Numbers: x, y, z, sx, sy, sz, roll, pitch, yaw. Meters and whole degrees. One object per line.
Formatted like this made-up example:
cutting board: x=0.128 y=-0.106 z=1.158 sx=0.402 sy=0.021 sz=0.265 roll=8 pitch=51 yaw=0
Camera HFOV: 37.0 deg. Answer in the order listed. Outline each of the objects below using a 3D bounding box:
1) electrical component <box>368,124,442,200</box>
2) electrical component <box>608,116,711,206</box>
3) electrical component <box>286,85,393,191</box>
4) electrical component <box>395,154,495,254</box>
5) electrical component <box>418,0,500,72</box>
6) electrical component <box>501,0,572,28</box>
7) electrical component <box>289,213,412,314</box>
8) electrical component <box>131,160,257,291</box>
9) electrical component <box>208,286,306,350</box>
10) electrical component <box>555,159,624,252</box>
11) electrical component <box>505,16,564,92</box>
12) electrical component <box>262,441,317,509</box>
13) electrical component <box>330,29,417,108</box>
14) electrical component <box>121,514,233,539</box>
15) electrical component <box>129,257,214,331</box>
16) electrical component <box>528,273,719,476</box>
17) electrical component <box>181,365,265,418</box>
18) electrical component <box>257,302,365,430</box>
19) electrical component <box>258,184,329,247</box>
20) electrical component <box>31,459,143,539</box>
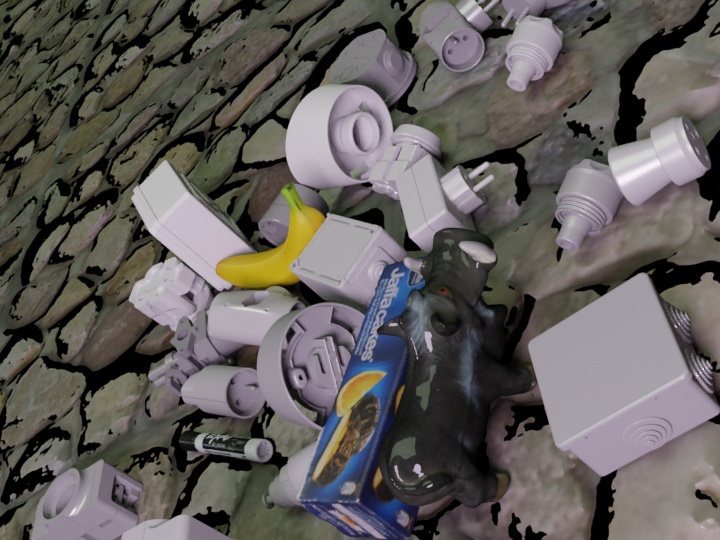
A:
electrical component: x=0.043 y=-0.095 z=0.951 sx=0.066 sy=0.048 sz=0.055 roll=5 pitch=68 yaw=52
electrical component: x=0.205 y=-0.075 z=0.736 sx=0.055 sy=0.045 sz=0.045 roll=-27 pitch=39 yaw=31
electrical component: x=-0.018 y=-0.125 z=1.008 sx=0.064 sy=0.099 sz=0.099 roll=2 pitch=58 yaw=44
electrical component: x=0.076 y=-0.059 z=0.871 sx=0.076 sy=0.047 sz=0.083 roll=-36 pitch=35 yaw=20
electrical component: x=0.100 y=-0.236 z=1.027 sx=0.079 sy=0.043 sz=0.077 roll=-41 pitch=33 yaw=13
electrical component: x=0.155 y=-0.252 z=0.977 sx=0.077 sy=0.044 sz=0.079 roll=14 pitch=67 yaw=55
electrical component: x=0.000 y=0.000 z=0.889 sx=0.061 sy=0.061 sz=0.096 roll=-55 pitch=33 yaw=-11
electrical component: x=-0.169 y=-0.046 z=1.095 sx=0.056 sy=0.109 sz=0.108 roll=-45 pitch=32 yaw=2
electrical component: x=-0.082 y=0.038 z=0.956 sx=0.077 sy=0.043 sz=0.079 roll=6 pitch=22 yaw=24
electrical component: x=0.159 y=-0.043 z=0.761 sx=0.043 sy=0.043 sz=0.062 roll=5 pitch=62 yaw=52
electrical component: x=0.145 y=-0.182 z=0.920 sx=0.043 sy=0.043 sz=0.062 roll=2 pitch=59 yaw=51
electrical component: x=-0.040 y=0.155 z=0.798 sx=0.078 sy=0.040 sz=0.040 roll=-34 pitch=35 yaw=23
electrical component: x=0.013 y=-0.199 z=1.087 sx=0.080 sy=0.051 sz=0.080 roll=-31 pitch=37 yaw=26
electrical component: x=-0.091 y=0.221 z=0.688 sx=0.089 sy=0.150 sz=0.061 roll=-32 pitch=38 yaw=26
electrical component: x=-0.186 y=0.028 z=1.088 sx=0.078 sy=0.057 sz=0.058 roll=-20 pitch=43 yaw=38
electrical component: x=0.158 y=0.064 z=0.646 sx=0.100 sy=0.048 sz=0.099 roll=-35 pitch=35 yaw=22
electrical component: x=-0.123 y=0.105 z=0.946 sx=0.081 sy=0.043 sz=0.043 roll=-1 pitch=56 yaw=49
electrical component: x=-0.026 y=0.074 z=0.815 sx=0.064 sy=0.099 sz=0.099 roll=-7 pitch=51 yaw=55
electrical component: x=-0.061 y=-0.049 z=1.021 sx=0.055 sy=0.055 sz=0.047 roll=-3 pitch=51 yaw=49
electrical component: x=-0.250 y=0.216 z=0.973 sx=0.089 sy=0.056 sz=0.050 roll=-33 pitch=36 yaw=25
